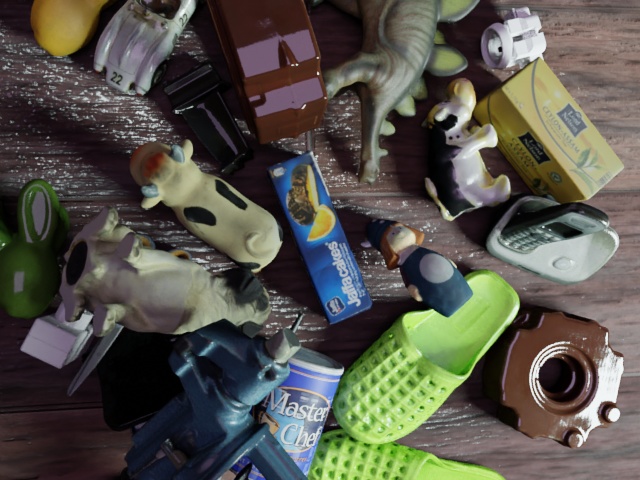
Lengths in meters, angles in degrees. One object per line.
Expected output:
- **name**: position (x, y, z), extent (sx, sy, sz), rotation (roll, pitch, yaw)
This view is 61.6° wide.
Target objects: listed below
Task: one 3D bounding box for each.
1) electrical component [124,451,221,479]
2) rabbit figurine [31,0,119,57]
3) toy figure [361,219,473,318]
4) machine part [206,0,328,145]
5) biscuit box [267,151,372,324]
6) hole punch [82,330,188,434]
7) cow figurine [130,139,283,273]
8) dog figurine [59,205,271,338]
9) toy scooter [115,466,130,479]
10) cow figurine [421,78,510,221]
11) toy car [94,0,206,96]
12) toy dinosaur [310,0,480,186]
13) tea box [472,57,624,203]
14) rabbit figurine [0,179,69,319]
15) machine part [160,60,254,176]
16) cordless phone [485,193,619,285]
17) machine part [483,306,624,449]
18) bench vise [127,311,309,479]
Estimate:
- **electrical component**: position (-0.155, 0.248, 0.592), extent (0.102, 0.045, 0.078), rotation (44, 63, 12)
- **rabbit figurine**: position (-0.301, -0.304, 0.617), extent (0.162, 0.122, 0.173), rotation (-16, 105, -16)
- **toy figure**: position (0.115, 0.024, 0.649), extent (0.155, 0.057, 0.064), rotation (46, 40, 20)
- **machine part**: position (-0.065, -0.214, 0.581), extent (0.087, 0.201, 0.201), rotation (-17, 91, -4)
- **biscuit box**: position (-0.001, -0.002, 0.653), extent (0.059, 0.063, 0.202), rotation (-23, 91, -5)
- **hole punch**: position (-0.187, 0.160, 0.625), extent (0.142, 0.092, 0.116), rotation (-21, 59, -4)
- **cow figurine**: position (-0.129, -0.038, 0.607), extent (0.195, 0.127, 0.085), rotation (37, 82, -7)
- **dog figurine**: position (-0.168, 0.051, 0.598), extent (0.190, 0.173, 0.121), rotation (21, 98, -47)
- **toy scooter**: position (-0.244, 0.322, 0.613), extent (0.184, 0.075, 0.135), rotation (-38, 92, -1)
- **cow figurine**: position (0.168, -0.113, 0.675), extent (0.098, 0.068, 0.167), rotation (-17, 90, -1)
- **toy car**: position (-0.196, -0.268, 0.640), extent (0.073, 0.056, 0.201), rotation (28, 85, -5)
- **toy dinosaur**: position (0.088, -0.301, 0.654), extent (0.199, 0.105, 0.470), rotation (1, 98, -14)
- **tea box**: position (0.278, -0.128, 0.670), extent (0.068, 0.098, 0.169), rotation (-38, 91, -6)
- **rabbit figurine**: position (-0.351, 0.008, 0.592), extent (0.170, 0.121, 0.159), rotation (39, 67, 1)
- **machine part**: position (-0.130, -0.147, 0.655), extent (0.084, 0.039, 0.139), rotation (-29, 90, -12)
- **cordless phone**: position (0.295, -0.008, 0.626), extent (0.147, 0.184, 0.088), rotation (23, 82, -5)
- **machine part**: position (0.298, 0.172, 0.686), extent (0.179, 0.056, 0.179), rotation (0, 88, -6)
- **bench vise**: position (-0.064, 0.200, 0.511), extent (0.223, 0.129, 0.240), rotation (-42, 82, 3)
